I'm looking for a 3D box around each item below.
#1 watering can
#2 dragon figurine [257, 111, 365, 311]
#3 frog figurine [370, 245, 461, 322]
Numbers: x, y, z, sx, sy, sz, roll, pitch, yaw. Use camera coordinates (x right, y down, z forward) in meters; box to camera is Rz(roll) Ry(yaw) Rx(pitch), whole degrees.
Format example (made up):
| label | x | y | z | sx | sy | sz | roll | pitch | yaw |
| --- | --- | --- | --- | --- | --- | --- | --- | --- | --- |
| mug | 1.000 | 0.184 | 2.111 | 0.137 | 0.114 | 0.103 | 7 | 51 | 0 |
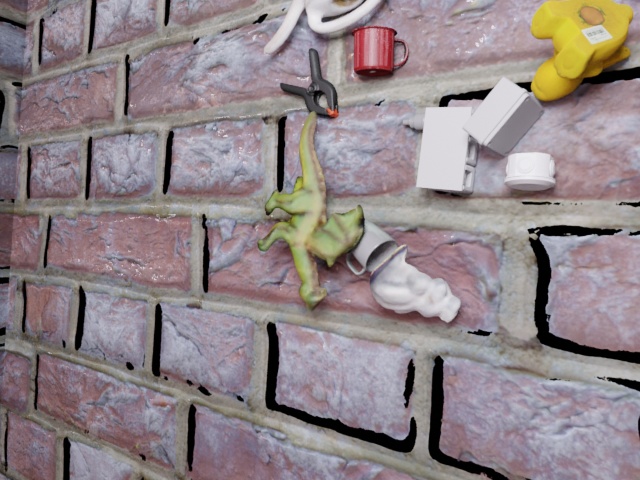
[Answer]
| label | x | y | z | sx | sy | sz | roll | pitch | yaw |
| --- | --- | --- | --- | --- | --- | --- | --- | --- | --- |
| watering can | -0.002 | -0.553 | 1.132 | 0.346 | 0.104 | 0.226 | -10 | 80 | 34 |
| dragon figurine | 0.003 | -0.054 | 1.069 | 0.244 | 0.122 | 0.407 | 22 | 101 | 39 |
| frog figurine | 0.173 | 0.101 | 0.959 | 0.161 | 0.124 | 0.134 | 51 | 148 | 16 |
